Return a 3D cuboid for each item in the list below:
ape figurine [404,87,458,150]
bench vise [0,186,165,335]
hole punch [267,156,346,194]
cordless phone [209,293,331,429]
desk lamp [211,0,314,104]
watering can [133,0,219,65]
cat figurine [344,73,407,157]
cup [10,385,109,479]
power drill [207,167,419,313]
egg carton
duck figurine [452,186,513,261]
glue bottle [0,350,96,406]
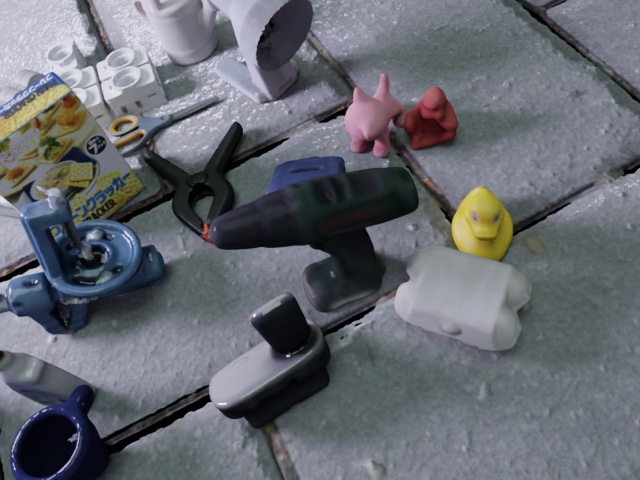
[{"bbox_3d":[0.162,-0.180,0.822,0.077,0.092,0.076,27,68,25],"label":"ape figurine"},{"bbox_3d":[-0.322,0.036,0.715,0.207,0.220,0.121,-41,60,-13],"label":"bench vise"},{"bbox_3d":[-0.017,-0.078,0.797,0.108,0.091,0.101,-7,58,8],"label":"hole punch"},{"bbox_3d":[-0.067,0.123,0.630,0.148,0.185,0.094,-34,58,-10],"label":"cordless phone"},{"bbox_3d":[-0.102,-0.318,0.888,0.202,0.214,0.118,37,72,28],"label":"desk lamp"},{"bbox_3d":[-0.247,-0.410,0.985,0.172,0.194,0.101,-8,58,7],"label":"watering can"},{"bbox_3d":[0.076,-0.182,0.825,0.067,0.118,0.128,17,64,21],"label":"cat figurine"},{"bbox_3d":[-0.282,0.233,0.661,0.091,0.095,0.118,11,62,18],"label":"cup"},{"bbox_3d":[0.006,0.002,0.674,0.229,0.209,0.075,-22,57,-2],"label":"power drill"},{"bbox_3d":[0.168,0.069,0.683,0.150,0.069,0.107,15,64,20],"label":"egg carton"},{"bbox_3d":[0.207,-0.031,0.725,0.077,0.086,0.104,-1,59,12],"label":"duck figurine"},{"bbox_3d":[-0.340,0.158,0.672,0.078,0.173,0.037,2,60,13],"label":"glue bottle"}]
